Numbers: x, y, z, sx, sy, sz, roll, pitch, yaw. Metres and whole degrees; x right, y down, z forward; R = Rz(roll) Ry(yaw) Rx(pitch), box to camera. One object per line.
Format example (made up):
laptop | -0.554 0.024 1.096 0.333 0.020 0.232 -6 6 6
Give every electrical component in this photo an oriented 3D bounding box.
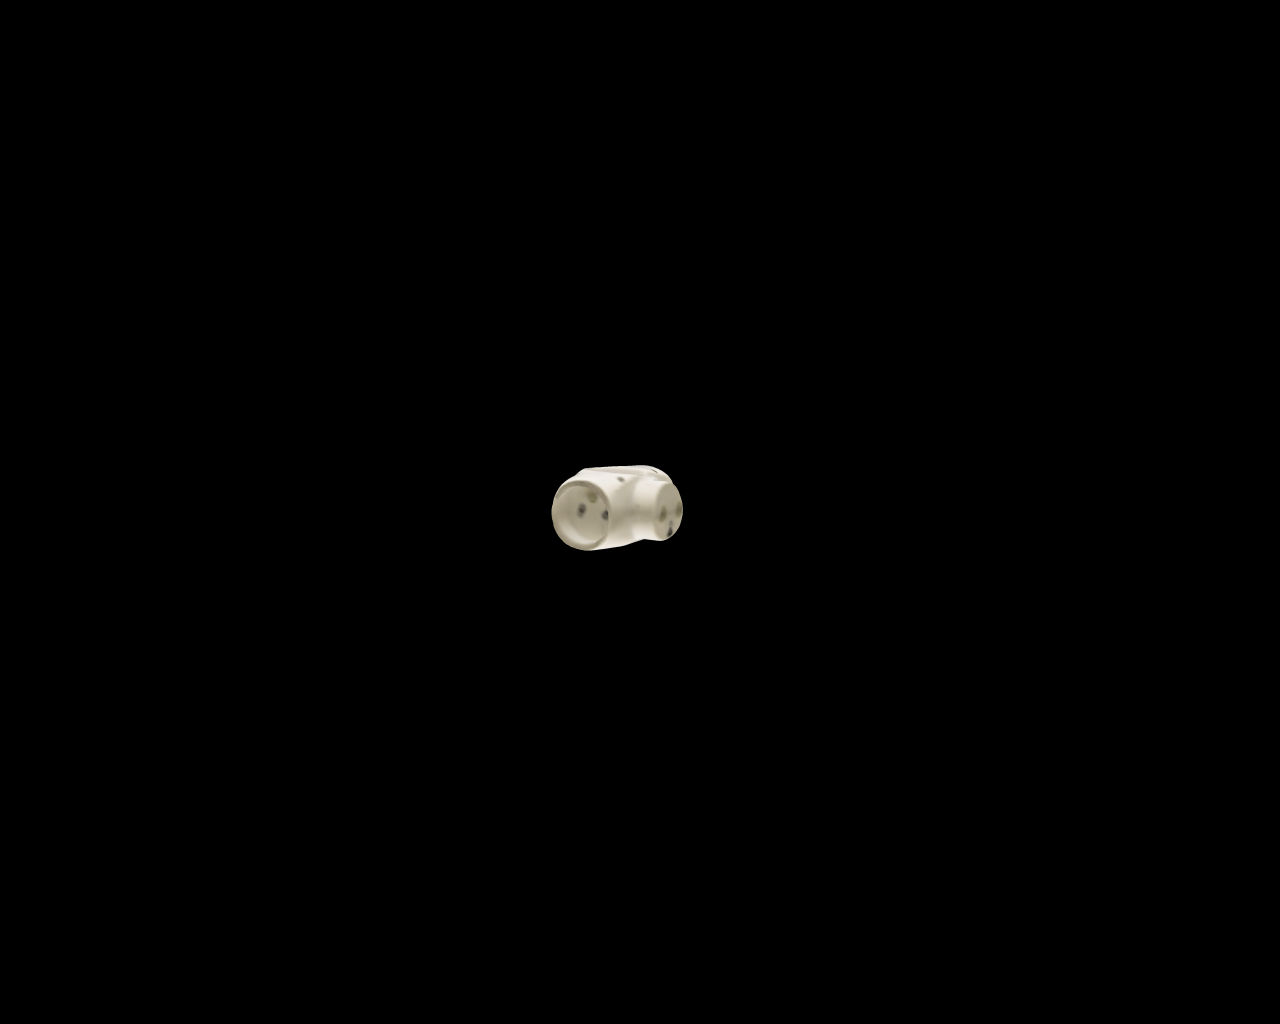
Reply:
electrical component | 0.001 -0.003 0.650 0.079 0.043 0.077 6 11 31
